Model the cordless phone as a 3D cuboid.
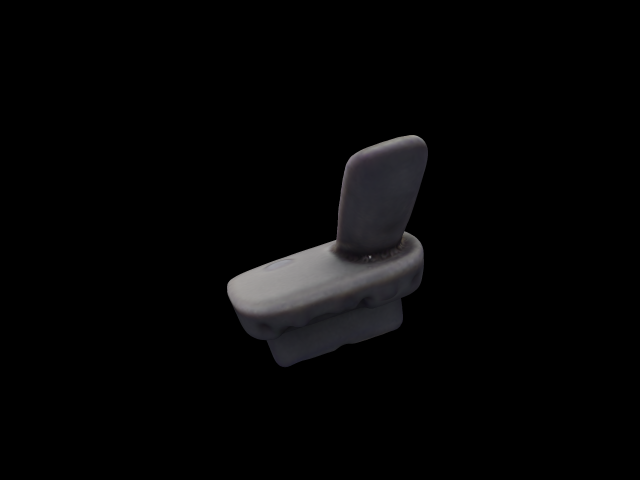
[{"bbox_3d":[0.004,0.001,0.400,0.148,0.185,0.094,-21,58,-13],"label":"cordless phone"}]
